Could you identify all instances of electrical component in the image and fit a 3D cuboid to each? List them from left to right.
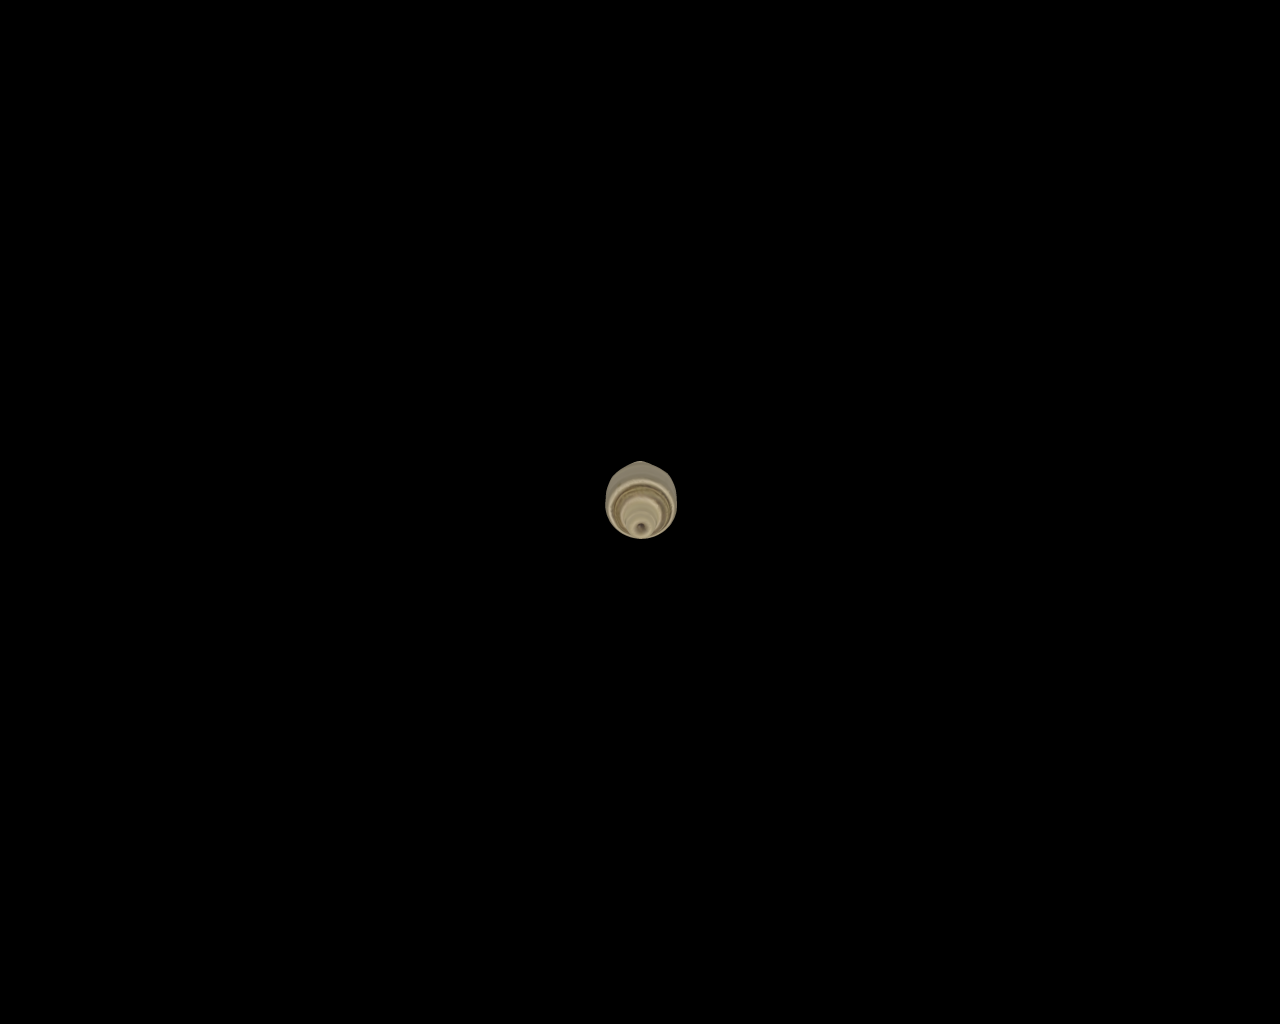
[{"bbox_3d":[0.001,-0.003,0.650,0.043,0.043,0.062,0,24,0],"label":"electrical component"}]
